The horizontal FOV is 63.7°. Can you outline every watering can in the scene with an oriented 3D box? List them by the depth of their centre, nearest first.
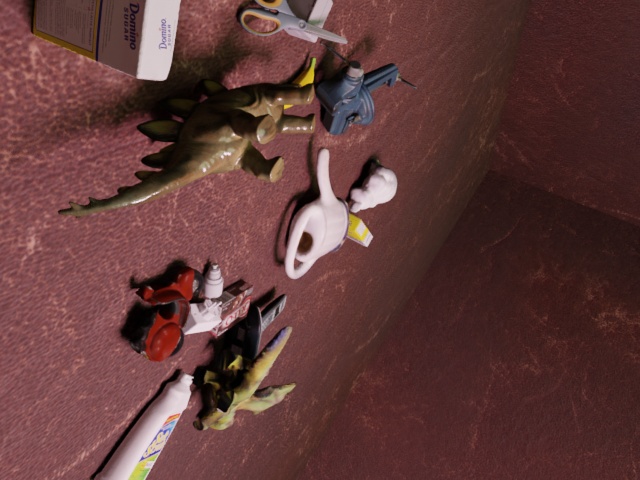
[{"bbox_3d":[0.004,-0.065,1.282,0.226,0.105,0.343,-18,130,-61],"label":"watering can"}]

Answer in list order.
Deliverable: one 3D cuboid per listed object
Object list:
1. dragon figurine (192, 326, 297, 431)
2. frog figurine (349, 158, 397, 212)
[{"bbox_3d":[-0.153,0.340,1.213,0.406,0.124,0.240,-38,147,17],"label":"dragon figurine"},{"bbox_3d":[0.158,-0.143,1.525,0.163,0.123,0.134,-60,179,-38],"label":"frog figurine"}]
